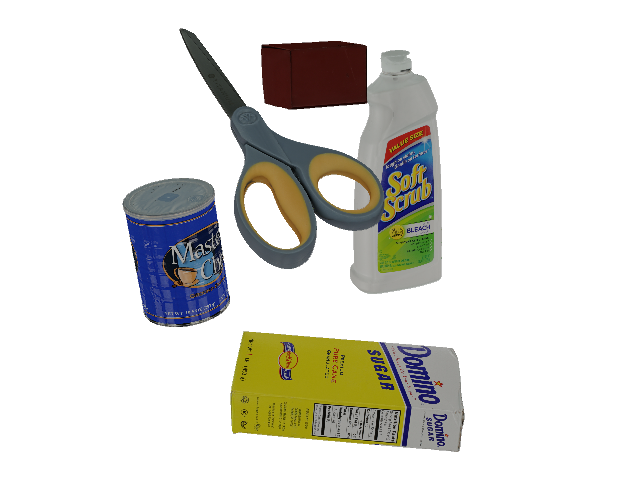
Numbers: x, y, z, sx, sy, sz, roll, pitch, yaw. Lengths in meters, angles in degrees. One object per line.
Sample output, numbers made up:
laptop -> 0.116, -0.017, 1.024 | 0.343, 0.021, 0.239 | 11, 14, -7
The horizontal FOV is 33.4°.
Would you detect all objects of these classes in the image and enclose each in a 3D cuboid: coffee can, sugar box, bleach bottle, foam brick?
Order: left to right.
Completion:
coffee can -> -0.162, 0.013, 1.215 | 0.103, 0.140, 0.103 | -5, 26, 2
foam brick -> -0.005, -0.142, 0.915 | 0.078, 0.051, 0.053 | -8, 18, -29
sugar box -> 0.021, 0.116, 0.838 | 0.176, 0.048, 0.093 | 2, 27, 2
bleach bottle -> 0.077, -0.073, 1.129 | 0.102, 0.251, 0.068 | -10, 23, -14

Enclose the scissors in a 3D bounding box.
scissors -> -0.024, -0.067, 0.645 | 0.096, 0.202, 0.016 | -7, -38, -12
